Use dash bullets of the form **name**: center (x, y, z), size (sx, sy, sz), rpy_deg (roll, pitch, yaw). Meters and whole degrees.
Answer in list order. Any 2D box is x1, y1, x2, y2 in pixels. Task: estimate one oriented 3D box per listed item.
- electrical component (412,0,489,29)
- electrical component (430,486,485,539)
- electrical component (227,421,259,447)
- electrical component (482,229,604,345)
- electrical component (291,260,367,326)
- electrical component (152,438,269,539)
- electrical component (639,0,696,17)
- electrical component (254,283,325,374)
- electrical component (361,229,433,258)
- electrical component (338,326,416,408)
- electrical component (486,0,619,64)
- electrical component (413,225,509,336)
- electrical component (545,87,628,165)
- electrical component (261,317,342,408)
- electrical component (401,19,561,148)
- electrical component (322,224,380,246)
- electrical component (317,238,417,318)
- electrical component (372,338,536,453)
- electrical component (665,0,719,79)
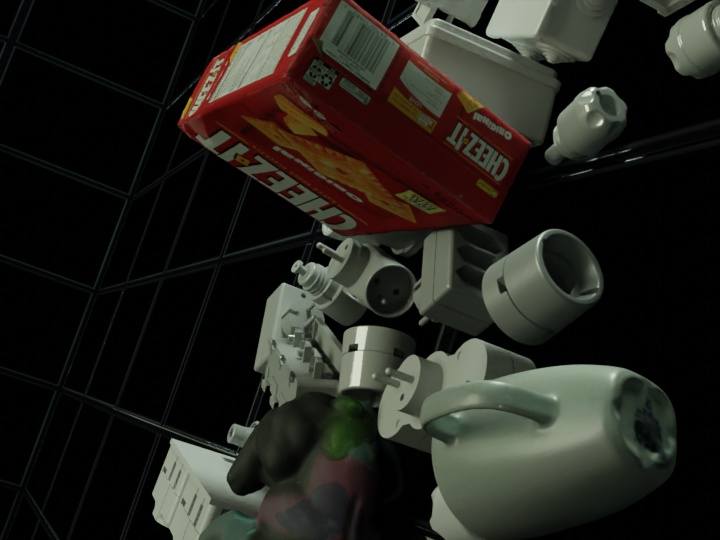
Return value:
- **electrical component**: center (0.081, -0.247, 0.939), size (0.081, 0.064, 0.042), rpy_deg (-61, 22, 20)
- **electrical component**: center (0.070, 0.132, 0.600), size (0.062, 0.043, 0.043), rpy_deg (-36, 37, 54)
- **electrical component**: center (-0.087, 0.155, 0.963), size (0.043, 0.062, 0.043), rpy_deg (-53, 25, 38)
- **electrical component**: center (0.106, 0.009, 0.619), size (0.047, 0.055, 0.055), rpy_deg (-42, 32, 46)
- **electrical component**: center (-0.026, 0.017, 0.934), size (0.040, 0.078, 0.040), rpy_deg (-38, 31, 29)
- **electrical component**: center (-0.103, 0.204, 0.887), size (0.060, 0.105, 0.186), rpy_deg (-69, 19, -2)
- **electrical component**: center (0.201, -0.216, 0.592), size (0.150, 0.062, 0.089), rpy_deg (-20, 51, 65)
- **electrical component**: center (-0.058, 0.053, 1.017), size (0.076, 0.047, 0.083), rpy_deg (-44, 30, 48)
- **electrical component**: center (0.033, -0.055, 0.882), size (0.080, 0.051, 0.080), rpy_deg (-53, 24, 37)
- **electrical component**: center (0.012, 0.073, 0.801), size (0.055, 0.055, 0.047), rpy_deg (-34, 43, 58)
- **electrical component**: center (0.141, -0.193, 0.747), size (0.099, 0.048, 0.100), rpy_deg (-66, 19, 6)
- **electrical component**: center (0.062, 0.012, 0.741), size (0.076, 0.047, 0.065), rpy_deg (-46, 29, 46)
- **electrical component**: center (0.136, -0.085, 0.667), size (0.061, 0.035, 0.035), rpy_deg (-45, 29, 53)
- **electrical component**: center (-0.040, 0.093, 0.888), size (0.121, 0.063, 0.078), rpy_deg (-136, 53, -69)
- **electrical component**: center (0.069, -0.124, 0.776), size (0.109, 0.109, 0.056), rpy_deg (-8, 65, 68)
- **electrical component**: center (-0.001, -0.049, 0.972), size (0.055, 0.047, 0.055), rpy_deg (-53, 24, 37)
- **electrical component**: center (0.000, 0.000, 0.871), size (0.044, 0.079, 0.077), rpy_deg (-59, 20, 4)
- **electrical component**: center (0.044, 0.076, 0.680), size (0.138, 0.074, 0.052), rpy_deg (-31, 42, 60)
- **electrical component**: center (0.192, -0.126, 0.563), size (0.061, 0.035, 0.035), rpy_deg (-30, 42, 56)
